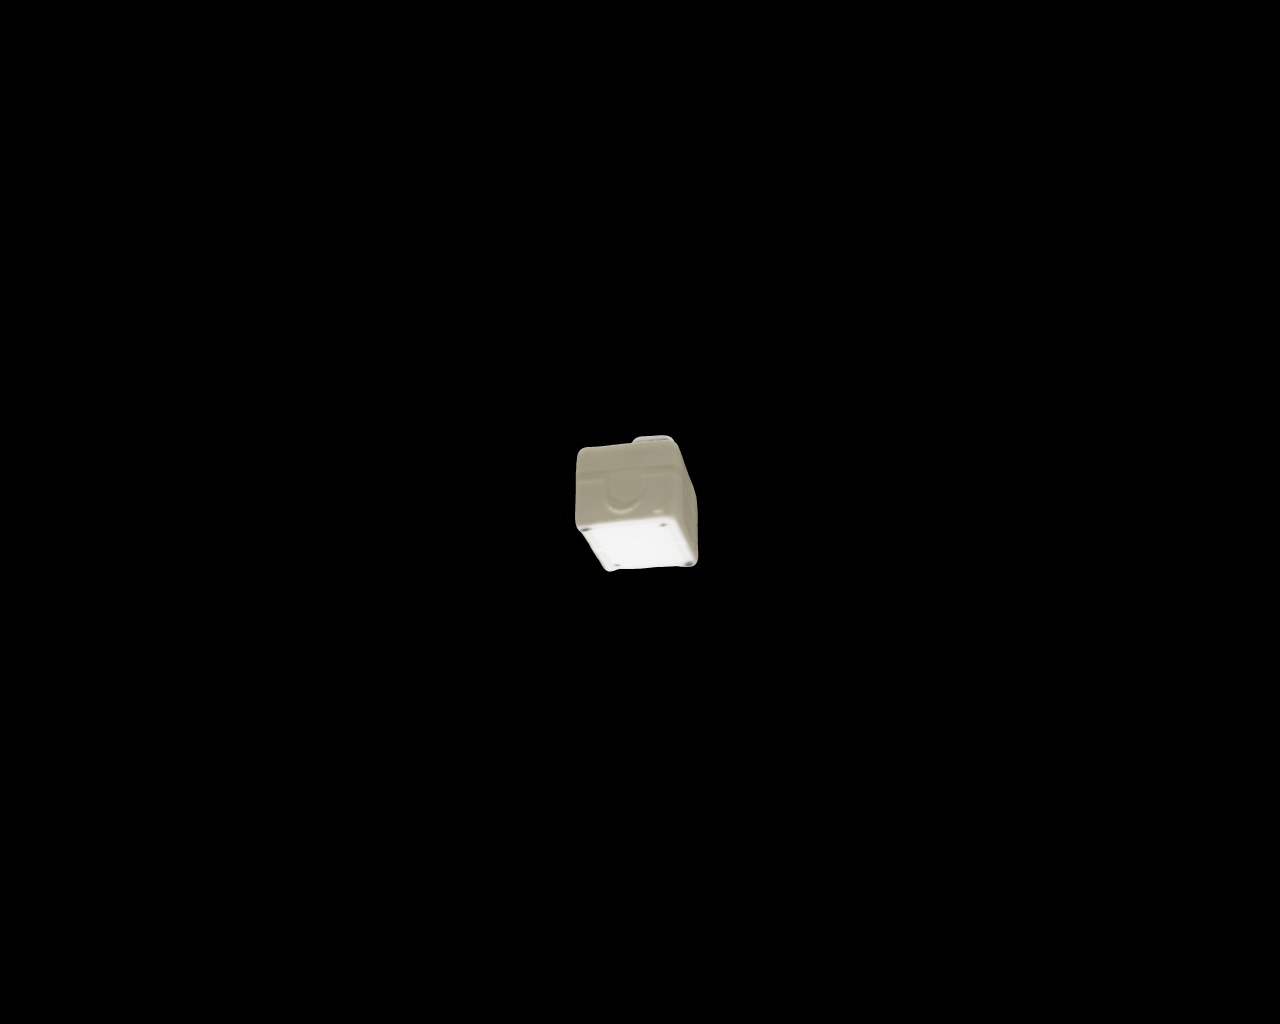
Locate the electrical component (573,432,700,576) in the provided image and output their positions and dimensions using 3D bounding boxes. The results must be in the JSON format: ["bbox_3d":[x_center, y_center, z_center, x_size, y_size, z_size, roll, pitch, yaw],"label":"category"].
[{"bbox_3d":[0.001,-0.003,0.650,0.062,0.061,0.096,-5,-24,10],"label":"electrical component"}]
